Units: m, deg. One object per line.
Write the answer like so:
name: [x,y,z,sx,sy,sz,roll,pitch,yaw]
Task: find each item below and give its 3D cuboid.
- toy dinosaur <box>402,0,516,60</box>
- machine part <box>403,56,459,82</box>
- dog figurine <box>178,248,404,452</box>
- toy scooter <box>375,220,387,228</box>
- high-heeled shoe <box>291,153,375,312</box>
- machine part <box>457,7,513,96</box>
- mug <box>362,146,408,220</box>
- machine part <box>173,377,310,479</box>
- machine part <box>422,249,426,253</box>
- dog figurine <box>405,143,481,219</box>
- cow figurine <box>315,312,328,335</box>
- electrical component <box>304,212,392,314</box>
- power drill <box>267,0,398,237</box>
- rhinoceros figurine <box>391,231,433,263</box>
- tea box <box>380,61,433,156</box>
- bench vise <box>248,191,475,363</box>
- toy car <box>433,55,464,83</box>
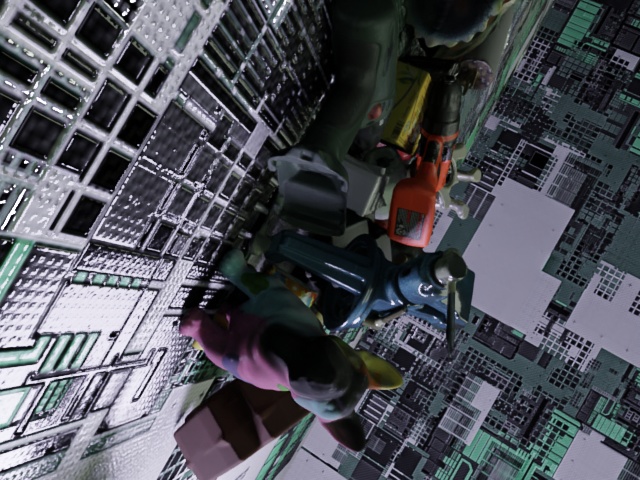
toy dinosaur: [0.178,-0.297,0.686,0.192,0.131,0.404,-44,175,3]
machine part: [0.161,-0.254,0.798,0.139,0.084,0.039,-58,150,-69]
dog figurine: [-0.028,0.119,0.557,0.108,0.219,0.191,-53,164,-16]
toy scooter: [0.136,-0.056,0.968,0.075,0.135,0.183,-58,168,-17]
high-heeled shoe: [-0.002,-0.002,0.788,0.145,0.086,0.248,-16,123,-23]
machine part: [0.309,-0.369,1.012,0.079,0.079,0.243,90,22,-64]
mug: [0.092,-0.100,0.798,0.107,0.081,0.109,84,-6,-67]
machine part: [-0.077,0.217,0.706,0.201,0.087,0.201,-24,162,-43]
machine part: [0.124,0.039,1.060,0.179,0.179,0.056,-56,169,-17]
dog figurine: [0.177,-0.119,1.008,0.172,0.191,0.121,44,67,-42]
cow figurine: [-0.044,0.184,0.908,0.127,0.086,0.194,-42,153,-37]
electrical component: [0.038,0.030,0.735,0.115,0.058,0.134,-26,126,-21]
power drill: [0.027,-0.107,0.535,0.207,0.086,0.231,-60,165,-27]
rhinoceros figurine: [0.118,0.039,0.867,0.190,0.073,0.112,-60,153,-20]
tea box: [0.111,-0.181,0.754,0.098,0.068,0.169,-66,165,7]
bench vise: [0.041,0.039,0.594,0.224,0.240,0.129,-17,-128,69]
toy car: [0.238,-0.341,0.924,0.202,0.053,0.089,-58,-173,-4]
